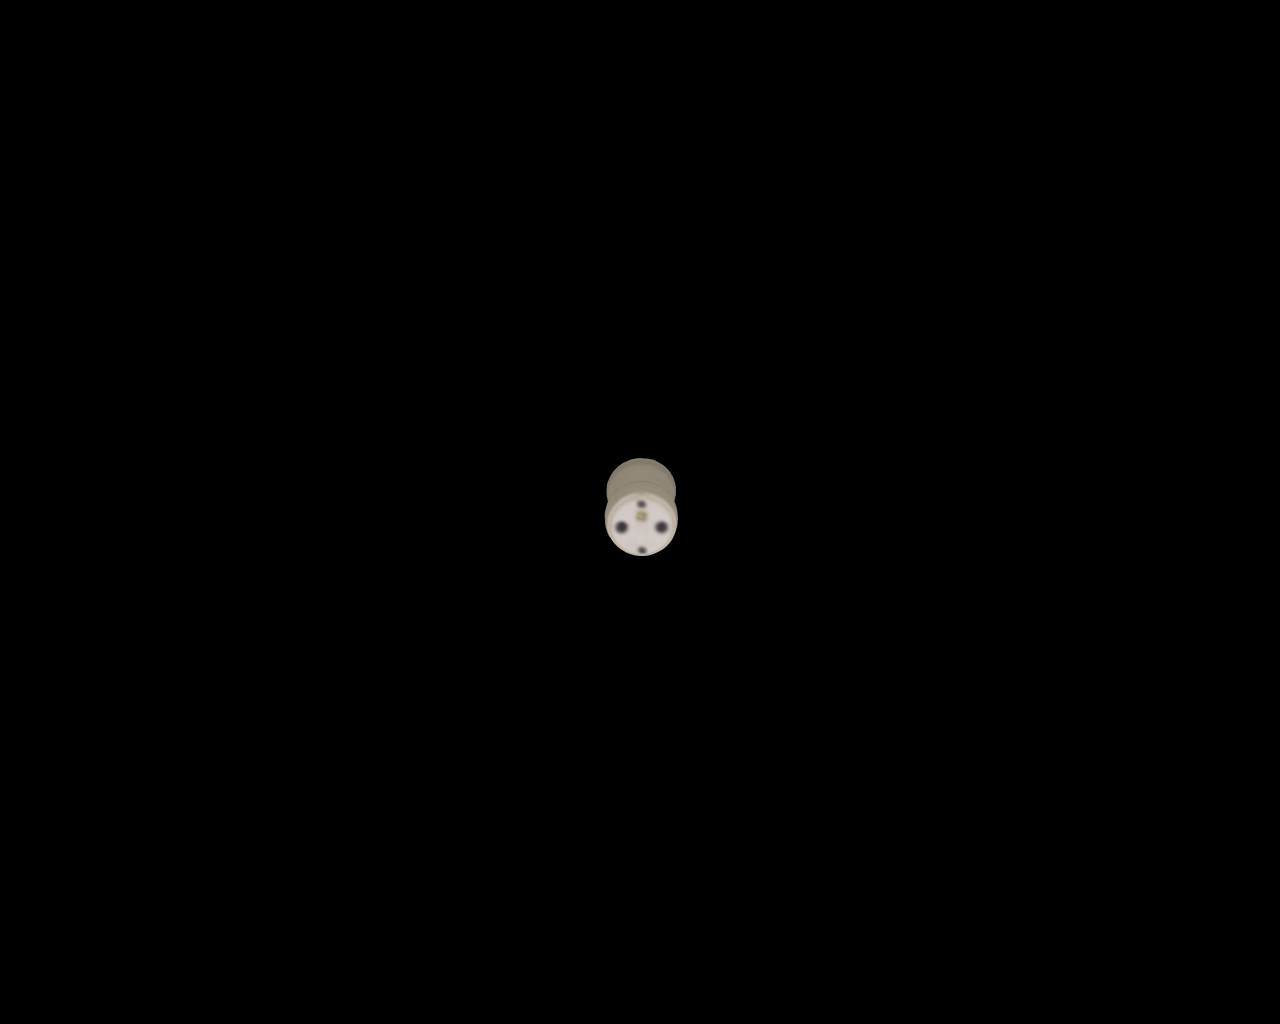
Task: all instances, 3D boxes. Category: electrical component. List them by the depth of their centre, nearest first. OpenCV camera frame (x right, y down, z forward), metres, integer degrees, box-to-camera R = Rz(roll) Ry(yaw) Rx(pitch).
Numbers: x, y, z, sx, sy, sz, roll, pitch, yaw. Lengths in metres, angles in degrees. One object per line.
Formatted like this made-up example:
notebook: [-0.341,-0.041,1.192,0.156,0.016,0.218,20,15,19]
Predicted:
electrical component: [0.001,-0.003,0.650,0.045,0.044,0.055,0,25,0]
